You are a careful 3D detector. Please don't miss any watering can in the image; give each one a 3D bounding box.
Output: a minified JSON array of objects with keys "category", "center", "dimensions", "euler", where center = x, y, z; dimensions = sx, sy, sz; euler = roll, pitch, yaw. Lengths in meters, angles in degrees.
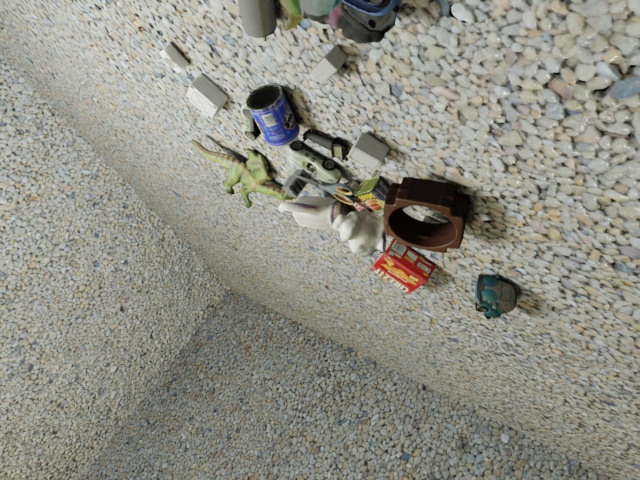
[{"category":"watering can","center":[0.005,-0.086,1.704],"dimensions":[0.224,0.104,0.346],"euler":[7,178,22]}]

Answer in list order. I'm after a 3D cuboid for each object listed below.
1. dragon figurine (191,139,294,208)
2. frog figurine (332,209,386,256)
[{"category":"dragon figurine","center":[-0.265,-0.260,1.841],"dimensions":[0.407,0.125,0.239],"euler":[41,141,-16]},{"category":"frog figurine","center":[0.112,-0.024,1.515],"dimensions":[0.159,0.136,0.124],"euler":[7,-166,-6]}]
